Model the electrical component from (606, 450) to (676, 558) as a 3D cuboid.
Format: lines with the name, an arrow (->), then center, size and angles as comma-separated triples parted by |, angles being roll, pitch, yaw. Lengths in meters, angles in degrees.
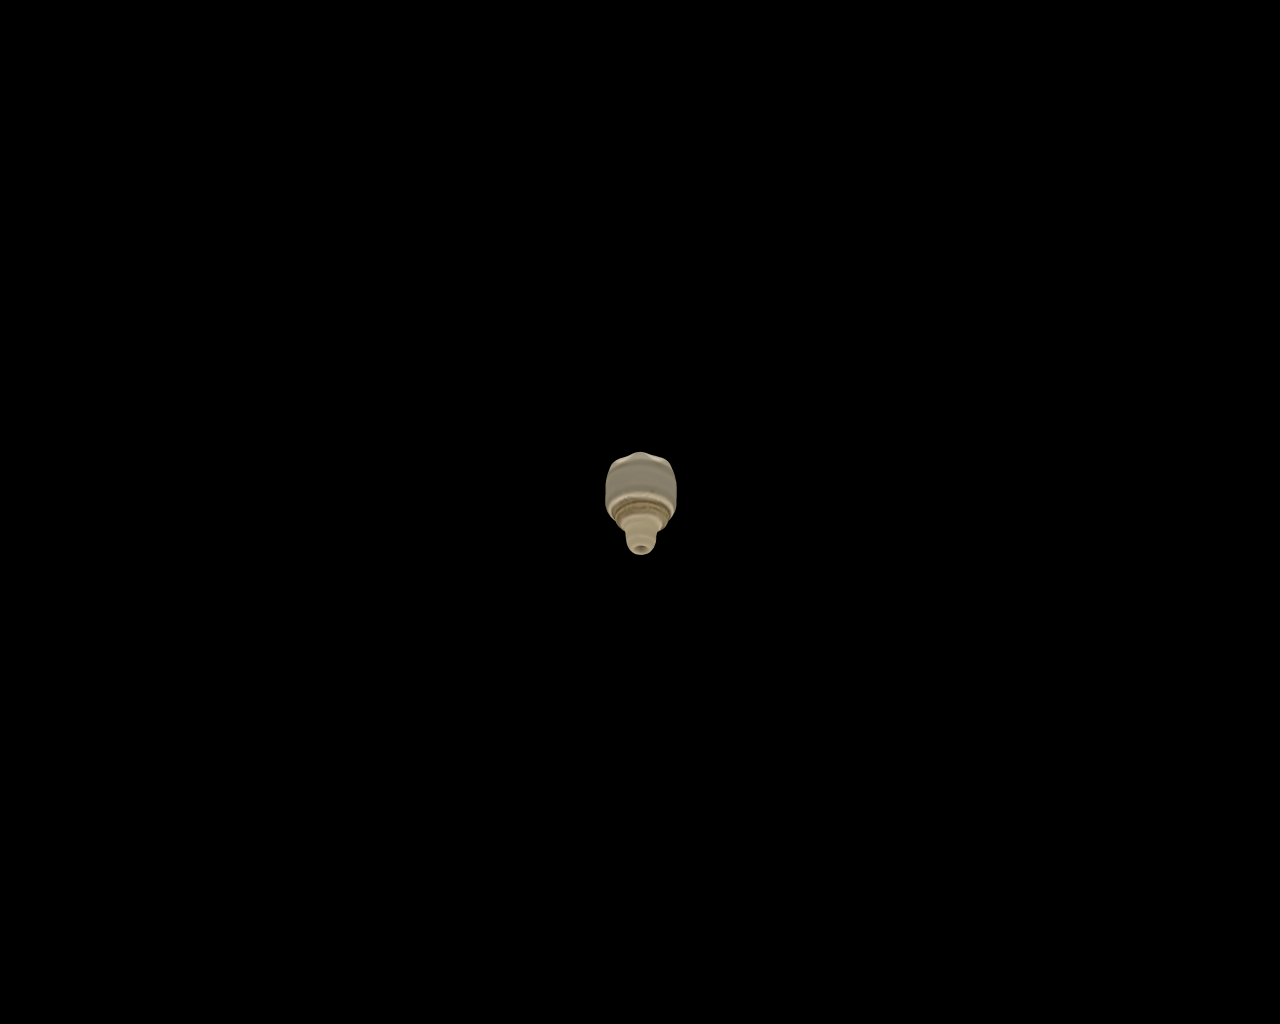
electrical component -> 0.001, -0.003, 0.650 | 0.043, 0.062, 0.043 | 0, -34, 0
